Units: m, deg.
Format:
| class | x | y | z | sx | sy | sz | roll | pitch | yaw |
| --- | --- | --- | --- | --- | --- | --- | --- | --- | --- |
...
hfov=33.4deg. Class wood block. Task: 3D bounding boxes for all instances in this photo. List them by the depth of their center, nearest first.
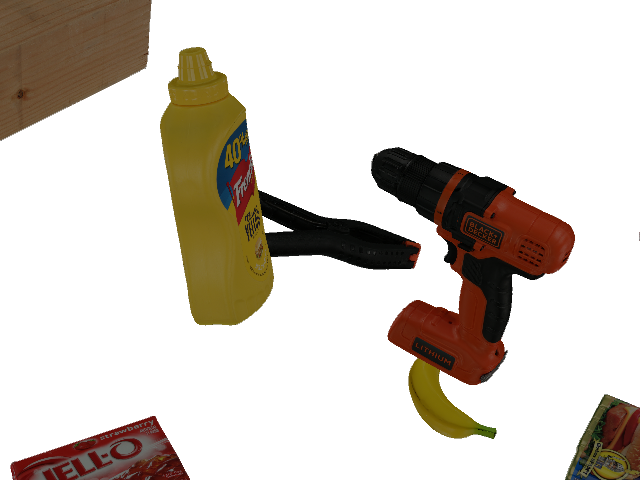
| class | x | y | z | sx | sy | sz | roll | pitch | yaw |
| --- | --- | --- | --- | --- | --- | --- | --- | --- | --- |
| wood block | -0.248 | -0.167 | 0.913 | 0.090 | 0.091 | 0.205 | 30 | 42 | 21 |

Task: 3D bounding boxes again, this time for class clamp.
| class | x | y | z | sx | sy | sz | roll | pitch | yaw |
| --- | --- | --- | --- | --- | --- | --- | --- | --- | --- |
| clamp | 0.011 | 0.000 | 1.192 | 0.210 | 0.036 | 0.164 | 15 | 20 | -5 |

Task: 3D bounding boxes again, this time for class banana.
| class | x | y | z | sx | sy | sz | roll | pitch | yaw |
| --- | --- | --- | --- | --- | --- | --- | --- | --- | --- |
| banana | 0.140 | 0.185 | 1.271 | 0.069 | 0.037 | 0.198 | 10 | 21 | -19 |

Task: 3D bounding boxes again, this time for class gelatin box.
| class | x | y | z | sx | sy | sz | roll | pitch | yaw |
| --- | --- | --- | --- | --- | --- | --- | --- | --- | --- |
| gelatin box | -0.122 | 0.140 | 0.599 | 0.089 | 0.030 | 0.073 | -15 | 28 | -20 |

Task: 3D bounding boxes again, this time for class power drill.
| class | x | y | z | sx | sy | sz | roll | pitch | yaw |
| --- | --- | --- | --- | --- | --- | --- | --- | --- | --- |
| power drill | 0.113 | 0.024 | 0.928 | 0.185 | 0.188 | 0.057 | 29 | 43 | 22 |

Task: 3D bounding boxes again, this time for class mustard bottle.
| class | x | y | z | sx | sy | sz | roll | pitch | yaw |
| --- | --- | --- | --- | --- | --- | --- | --- | --- | --- |
| mustard bottle | -0.076 | -0.042 | 0.761 | 0.058 | 0.191 | 0.096 | 0 | 25 | 16 |

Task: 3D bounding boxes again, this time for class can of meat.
| class | x | y | z | sx | sy | sz | roll | pitch | yaw |
| --- | --- | --- | --- | --- | --- | --- | --- | --- | --- |
| can of meat | 0.232 | 0.169 | 0.787 | 0.084 | 0.057 | 0.101 | 21 | 40 | 22 |
